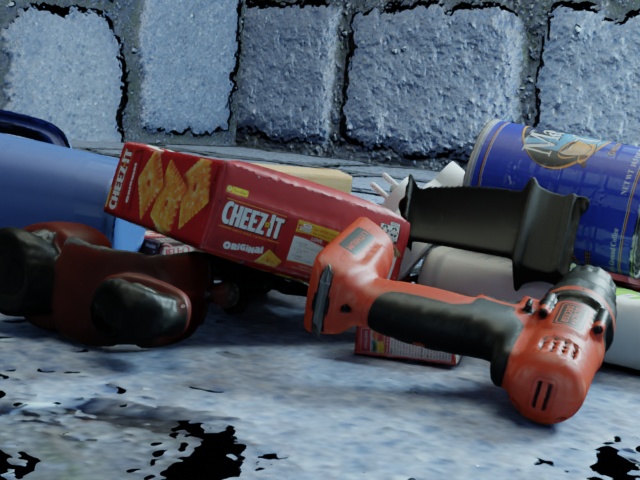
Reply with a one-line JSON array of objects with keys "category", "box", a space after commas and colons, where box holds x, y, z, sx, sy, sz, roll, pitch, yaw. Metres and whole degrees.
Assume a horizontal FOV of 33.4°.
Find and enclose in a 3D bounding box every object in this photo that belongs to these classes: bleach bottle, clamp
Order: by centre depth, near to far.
[{"category": "bleach bottle", "box": [0.200, 0.058, 0.796, 0.251, 0.068, 0.102, 14, 12, 41]}, {"category": "clamp", "box": [-0.108, 0.029, 0.910, 0.165, 0.036, 0.209, 8, 6, 15]}]

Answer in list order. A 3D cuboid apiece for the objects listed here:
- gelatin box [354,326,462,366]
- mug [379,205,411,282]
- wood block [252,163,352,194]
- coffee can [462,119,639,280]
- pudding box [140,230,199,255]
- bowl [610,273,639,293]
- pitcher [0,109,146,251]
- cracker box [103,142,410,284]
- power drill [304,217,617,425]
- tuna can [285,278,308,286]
[{"category": "gelatin box", "box": [0.071, 0.066, 0.775, 0.073, 0.030, 0.089, 5, 8, 16]}, {"category": "mug", "box": [0.047, 0.011, 0.975, 0.093, 0.081, 0.117, 8, 8, 19]}, {"category": "wood block", "box": [-0.074, -0.047, 1.326, 0.206, 0.090, 0.091, 4, 8, -12]}, {"category": "coffee can", "box": [0.195, -0.034, 0.852, 0.140, 0.103, 0.102, 15, 11, 25]}, {"category": "pudding box", "box": [-0.125, 0.011, 1.035, 0.113, 0.039, 0.090, 1, 8, -33]}, {"category": "bowl", "box": [0.297, 0.058, 0.877, 0.162, 0.055, 0.162, 5, 7, -1]}, {"category": "pitcher", "box": [-0.282, -0.043, 0.970, 0.243, 0.149, 0.145, 9, 4, 9]}, {"category": "cracker box", "box": [-0.055, -0.020, 0.838, 0.164, 0.072, 0.214, 17, 1, -30]}, {"category": "power drill", "box": [0.097, 0.040, 0.696, 0.188, 0.057, 0.184, 15, 22, 17]}, {"category": "tuna can", "box": [-0.007, 0.001, 1.005, 0.085, 0.086, 0.034, -1, 7, -37]}]
